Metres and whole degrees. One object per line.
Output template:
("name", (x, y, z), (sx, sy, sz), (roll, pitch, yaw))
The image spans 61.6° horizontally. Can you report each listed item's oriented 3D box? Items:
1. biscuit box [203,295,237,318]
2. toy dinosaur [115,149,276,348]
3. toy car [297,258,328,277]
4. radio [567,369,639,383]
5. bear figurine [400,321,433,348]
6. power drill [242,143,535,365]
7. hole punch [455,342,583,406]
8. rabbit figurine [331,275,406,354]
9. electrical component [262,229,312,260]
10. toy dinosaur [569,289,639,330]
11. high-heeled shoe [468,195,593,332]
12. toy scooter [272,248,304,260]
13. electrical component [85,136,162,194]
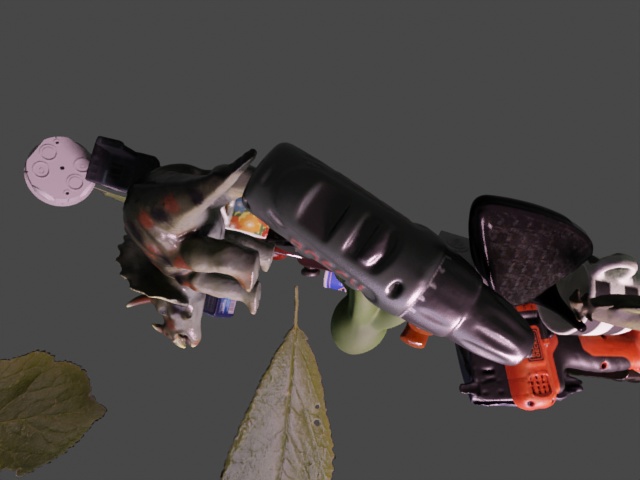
("biscuit box", (-0.179, 0.042, 1.010), (0.063, 0.202, 0.059), (12, 177, 31))
("toy dinosaur", (-0.148, -0.008, 0.583), (0.192, 0.131, 0.404), (11, 150, -1))
("toy car", (0.030, 0.034, 1.012), (0.053, 0.089, 0.202), (-10, -168, -43))
("radio", (0.427, 0.162, 0.903), (0.073, 0.131, 0.230), (12, 168, -29))
("bear figurine", (0.102, 0.070, 0.861), (0.196, 0.132, 0.120), (22, 155, 6))
("power drill", (0.044, 0.015, 0.448), (0.232, 0.086, 0.207), (34, -175, -4))
("hole punch", (0.231, 0.147, 0.666), (0.142, 0.116, 0.092), (-1, 157, -1))
("rabbit figurine", (0.067, 0.058, 0.642), (0.121, 0.170, 0.159), (14, 176, -12))
("electrical component", (-0.002, -0.002, 0.795), (0.115, 0.058, 0.134), (18, 171, -40))
("toy dinosaur", (0.384, 0.081, 0.451), (0.471, 0.105, 0.198), (6, 170, -10))
("high-heeled shoe", (0.162, 0.000, 0.479), (0.248, 0.086, 0.145), (42, -171, -41))
("toy scooter", (-0.062, -0.002, 0.961), (0.135, 0.075, 0.184), (12, 171, 2))
("electrical component", (-0.223, -0.080, 0.616), (0.075, 0.047, 0.119), (14, 177, -5))
